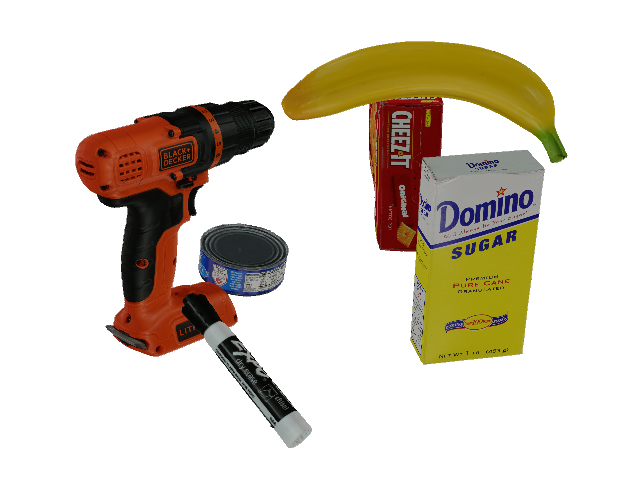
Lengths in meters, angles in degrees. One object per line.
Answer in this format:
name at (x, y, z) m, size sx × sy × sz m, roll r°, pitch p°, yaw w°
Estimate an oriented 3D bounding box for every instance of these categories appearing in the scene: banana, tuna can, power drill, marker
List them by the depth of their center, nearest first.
marker at (-0.049, 0.080, 0.679) m, size 0.020 × 0.121 × 0.020 m, roll -35°, pitch -21°, yaw -16°
banana at (0.075, -0.102, 0.716) m, size 0.197 × 0.069 × 0.037 m, roll 8°, pitch -21°, yaw -5°
power drill at (-0.108, -0.014, 0.856) m, size 0.184 × 0.188 × 0.057 m, roll -20°, pitch 28°, yaw -41°
tuna can at (-0.076, 0.019, 1.038) m, size 0.086 × 0.034 × 0.086 m, roll 7°, pitch 29°, yaw -4°

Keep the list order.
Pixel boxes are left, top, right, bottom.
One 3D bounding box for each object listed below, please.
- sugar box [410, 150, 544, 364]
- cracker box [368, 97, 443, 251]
sugar box at (0.127, 0.016, 0.883) m, size 0.093 × 0.176 × 0.048 m, roll -6°, pitch 31°, yaw -10°
cracker box at (0.091, -0.104, 1.179) m, size 0.072 × 0.164 × 0.213 m, roll -1°, pitch 24°, yaw 2°
